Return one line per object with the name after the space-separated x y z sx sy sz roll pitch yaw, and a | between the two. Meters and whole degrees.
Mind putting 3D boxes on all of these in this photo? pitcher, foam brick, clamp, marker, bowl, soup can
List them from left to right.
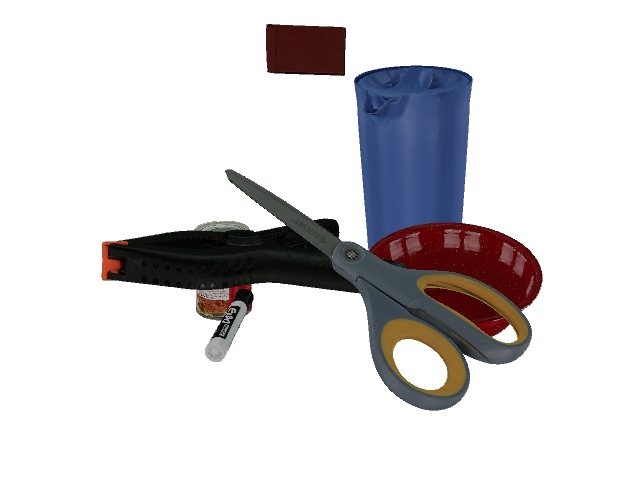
-0.116 0.035 1.267 0.068 0.102 0.068 0 21 0 | soup can
-0.085 0.078 1.017 0.020 0.020 0.121 0 23 11 | marker
-0.049 0.014 0.768 0.209 0.036 0.165 -3 13 -25 | clamp
-0.016 -0.202 1.133 0.078 0.051 0.053 0 12 -12 | foam brick
0.116 -0.080 1.252 0.149 0.243 0.145 -5 23 -6 | pitcher
0.118 0.048 0.972 0.162 0.055 0.162 -1 34 1 | bowl

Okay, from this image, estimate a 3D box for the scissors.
0.015 0.027 0.585 0.202 0.096 0.016 23 -40 13 | scissors
